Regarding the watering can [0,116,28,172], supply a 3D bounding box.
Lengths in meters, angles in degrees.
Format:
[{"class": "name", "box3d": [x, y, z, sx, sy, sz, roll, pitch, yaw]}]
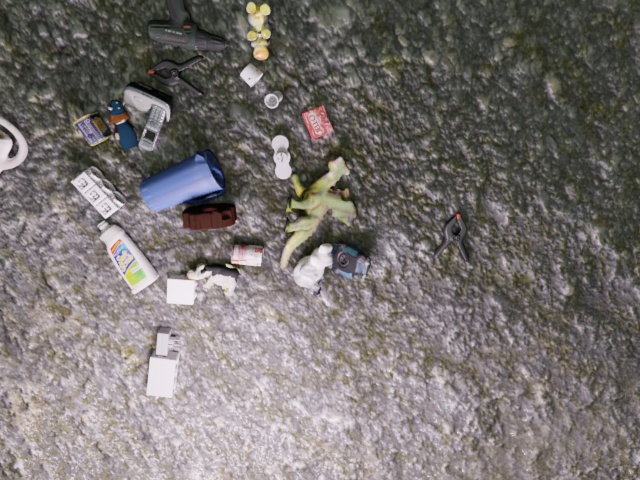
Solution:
[{"class": "watering can", "box3d": [-1.063, -0.305, 1.549, 0.346, 0.105, 0.222, 26, 104, -9]}]

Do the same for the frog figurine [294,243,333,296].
[{"class": "frog figurine", "box3d": [-0.022, 0.079, 1.682, 0.123, 0.140, 0.156, 23, 127, 20]}]

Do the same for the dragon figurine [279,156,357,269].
[{"class": "dragon figurine", "box3d": [0.005, -0.084, 1.669, 0.243, 0.124, 0.403, 4, 115, -12]}]
